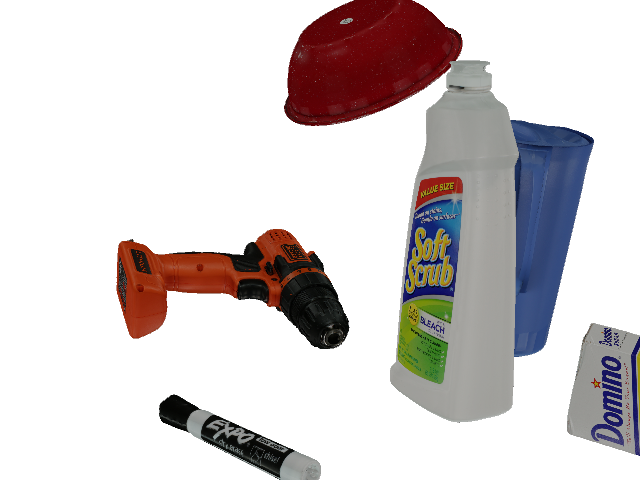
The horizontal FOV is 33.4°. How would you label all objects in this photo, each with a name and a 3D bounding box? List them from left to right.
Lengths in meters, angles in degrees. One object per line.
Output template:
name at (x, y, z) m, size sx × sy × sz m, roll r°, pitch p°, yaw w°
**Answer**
power drill at (-0.081, 0.047, 0.953) m, size 0.187 × 0.057 × 0.184 m, roll -1°, pitch 24°, yaw -20°
marker at (-0.051, 0.117, 0.627) m, size 0.121 × 0.020 × 0.020 m, roll 17°, pitch 10°, yaw 38°
bowl at (0.034, -0.161, 0.892) m, size 0.162 × 0.055 × 0.162 m, roll -20°, pitch 28°, yaw 11°
bleach bottle at (0.098, -0.003, 0.769) m, size 0.068 × 0.251 × 0.103 m, roll -7°, pitch 17°, yaw -26°
pitcher at (0.203, -0.001, 1.126) m, size 0.148 × 0.243 × 0.145 m, roll -9°, pitch 22°, yaw -39°
sugar box at (0.294, 0.136, 0.862) m, size 0.176 × 0.093 × 0.048 m, roll 13°, pitch 25°, yaw 20°
